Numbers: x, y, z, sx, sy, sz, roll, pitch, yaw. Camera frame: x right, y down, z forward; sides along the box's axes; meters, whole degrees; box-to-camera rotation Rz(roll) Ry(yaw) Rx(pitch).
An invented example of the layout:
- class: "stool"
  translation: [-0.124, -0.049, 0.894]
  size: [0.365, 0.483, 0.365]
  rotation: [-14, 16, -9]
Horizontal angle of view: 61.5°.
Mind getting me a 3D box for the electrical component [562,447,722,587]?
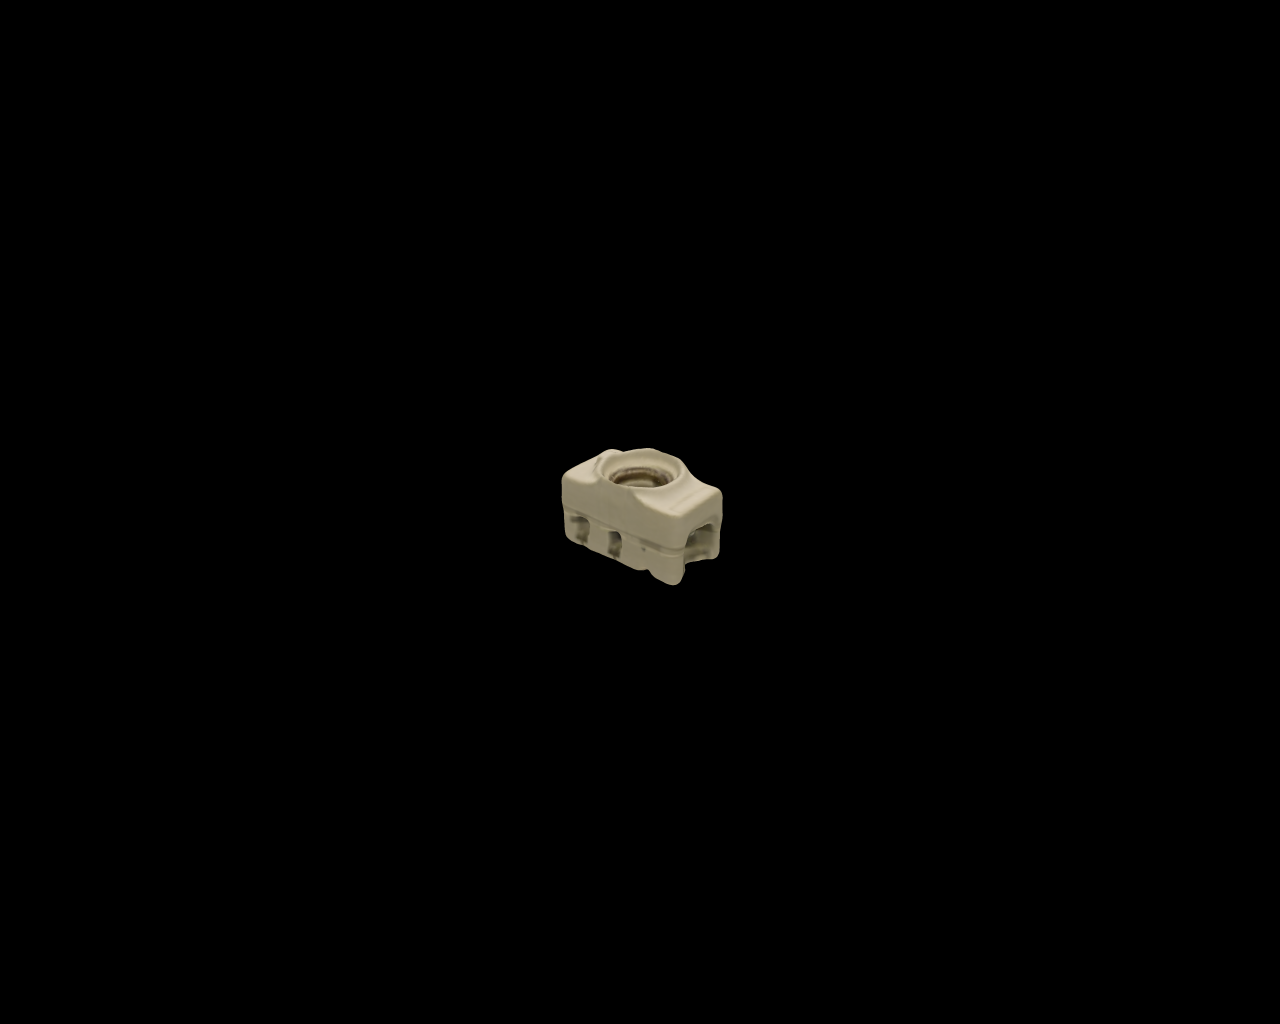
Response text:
- class: "electrical component"
  translation: [0.001, -0.003, 0.650]
  size: [0.089, 0.055, 0.050]
  rotation: [22, 37, 34]
